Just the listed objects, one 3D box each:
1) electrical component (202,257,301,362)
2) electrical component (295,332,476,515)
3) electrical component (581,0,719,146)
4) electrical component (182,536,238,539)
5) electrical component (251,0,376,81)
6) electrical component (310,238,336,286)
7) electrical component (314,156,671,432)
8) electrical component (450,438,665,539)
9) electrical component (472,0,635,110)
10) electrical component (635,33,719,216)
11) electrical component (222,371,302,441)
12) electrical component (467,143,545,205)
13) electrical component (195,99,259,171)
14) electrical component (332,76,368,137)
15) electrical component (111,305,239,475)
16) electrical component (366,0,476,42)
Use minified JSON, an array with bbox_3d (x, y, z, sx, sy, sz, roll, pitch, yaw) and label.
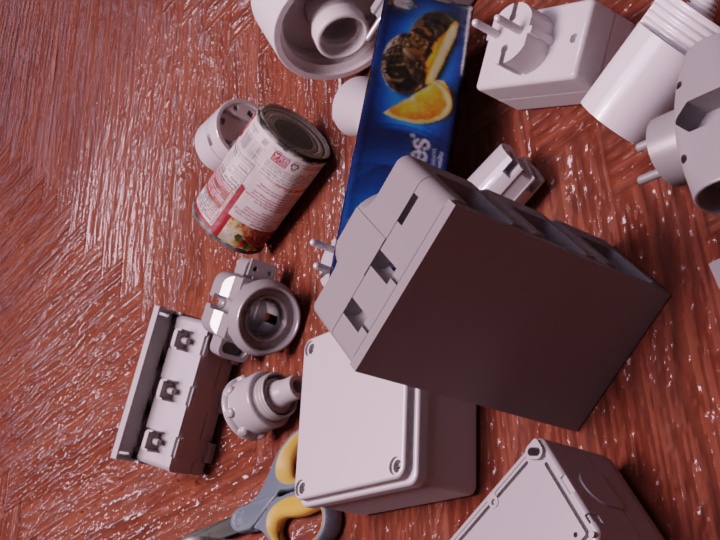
[{"bbox_3d":[-0.080,0.033,0.808,0.057,0.058,0.078,15,86,59],"label":"electrical component"},{"bbox_3d":[0.015,0.085,0.648,0.109,0.056,0.108,-25,55,47],"label":"electrical component"},{"bbox_3d":[0.156,-0.108,0.557,0.081,0.043,0.043,-55,37,21],"label":"electrical component"},{"bbox_3d":[-0.076,0.206,0.667,0.078,0.113,0.057,-34,51,42],"label":"electrical component"},{"bbox_3d":[-0.021,-0.190,0.796,0.108,0.108,0.060,-48,46,30],"label":"electrical component"},{"bbox_3d":[0.000,0.000,0.694,0.047,0.077,0.065,-42,43,36],"label":"electrical component"},{"bbox_3d":[0.064,0.014,0.530,0.089,0.150,0.061,-60,37,16],"label":"electrical component"},{"bbox_3d":[0.090,0.138,0.512,0.096,0.061,0.061,-55,37,22],"label":"electrical component"},{"bbox_3d":[0.099,-0.129,0.620,0.083,0.076,0.047,6,79,55],"label":"electrical component"},{"bbox_3d":[0.167,-0.064,0.521,0.079,0.043,0.077,-23,56,47],"label":"electrical component"},{"bbox_3d":[-0.065,0.092,0.770,0.062,0.048,0.048,-27,52,37],"label":"electrical component"},{"bbox_3d":[0.081,-0.047,0.637,0.046,0.040,0.040,-49,39,20],"label":"electrical component"},{"bbox_3d":[-0.110,-0.113,0.927,0.047,0.055,0.055,-22,57,53],"label":"electrical component"},{"bbox_3d":[0.013,-0.110,0.761,0.055,0.045,0.045,31,100,54],"label":"electrical component"},{"bbox_3d":[-0.143,0.097,0.856,0.063,0.079,0.121,10,82,34],"label":"electrical component"},{"bbox_3d":[0.033,-0.188,0.751,0.076,0.066,0.047,-54,37,22],"label":"electrical component"}]
